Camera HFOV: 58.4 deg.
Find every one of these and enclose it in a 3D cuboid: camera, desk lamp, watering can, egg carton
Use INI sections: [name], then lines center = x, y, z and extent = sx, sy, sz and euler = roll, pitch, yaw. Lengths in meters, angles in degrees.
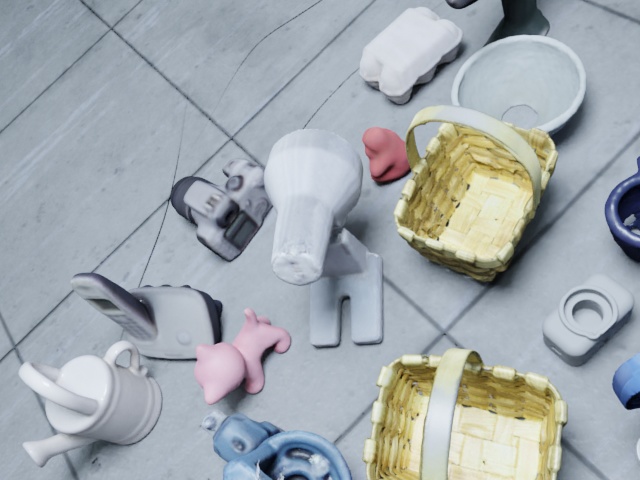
[camera]
center = -0.157, -0.065, 0.864
extent = 0.136, 0.101, 0.143
euler = 28, 78, 31
[desk lamp]
center = 0.006, 0.002, 0.694
extent = 0.117, 0.214, 0.203
euler = -9, 62, 19
[watering can]
center = -0.303, 0.207, 0.733
extent = 0.100, 0.195, 0.173
euler = 4, 67, 25
[egg carton]
center = 0.135, -0.282, 0.868
extent = 0.150, 0.070, 0.107
euler = -43, 57, -2

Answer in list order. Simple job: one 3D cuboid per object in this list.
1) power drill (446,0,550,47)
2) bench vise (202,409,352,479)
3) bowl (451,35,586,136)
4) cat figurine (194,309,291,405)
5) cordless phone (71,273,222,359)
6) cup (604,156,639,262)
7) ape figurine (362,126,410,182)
[power drill]
center = 0.249, -0.333, 0.762
extent = 0.075, 0.209, 0.230
euler = 27, 78, 31
[bench vise]
center = -0.064, 0.250, 0.596
extent = 0.206, 0.220, 0.121
euler = 8, 68, 26
[bowl]
center = 0.263, -0.185, 0.763
extent = 0.167, 0.075, 0.167
euler = -9, 62, 18
[cat figurine]
center = -0.109, 0.146, 0.728
extent = 0.067, 0.118, 0.128
euler = 23, 76, 30
[cordless phone]
center = -0.227, 0.093, 0.764
extent = 0.147, 0.185, 0.094
euler = -6, 63, 20
[cup]
center = 0.360, -0.026, 0.631
extent = 0.091, 0.095, 0.118
euler = -5, 64, 21
[ape figurine]
center = 0.086, -0.126, 0.797
extent = 0.076, 0.092, 0.078
euler = 16, 72, 29
